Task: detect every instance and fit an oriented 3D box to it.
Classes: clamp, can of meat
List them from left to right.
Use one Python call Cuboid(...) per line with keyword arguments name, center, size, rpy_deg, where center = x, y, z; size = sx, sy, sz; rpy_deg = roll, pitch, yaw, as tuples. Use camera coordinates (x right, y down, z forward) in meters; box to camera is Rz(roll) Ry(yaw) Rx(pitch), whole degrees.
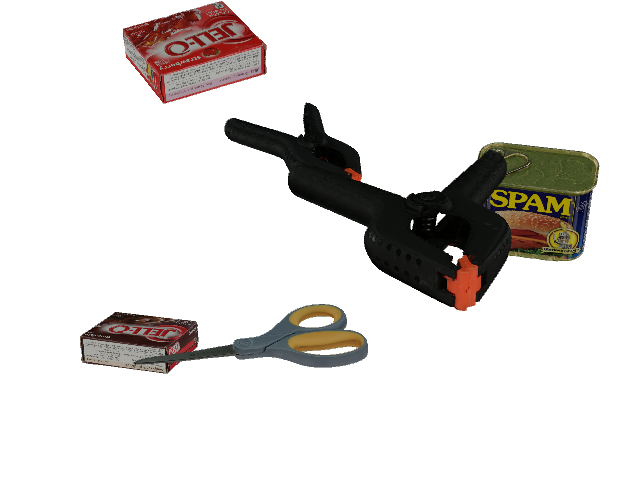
Cuboid(name="clamp", center=(-0.023, -0.096, 1.137), size=(0.120, 0.039, 0.172), rpy_deg=(-15, 38, -23))
Cuboid(name="clamp", center=(0.061, -0.014, 0.718), size=(0.164, 0.036, 0.210), rpy_deg=(-2, 25, -1))
Cuboid(name="can of meat", center=(0.185, -0.032, 0.929), size=(0.102, 0.084, 0.057), rpy_deg=(8, 43, 13))

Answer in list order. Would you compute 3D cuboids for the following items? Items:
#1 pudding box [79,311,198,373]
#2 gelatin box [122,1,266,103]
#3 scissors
Cuboid(name="pudding box", center=(-0.212, 0.119, 1.258), size=(0.114, 0.039, 0.090), rpy_deg=(3, 15, 16))
Cuboid(name="gelatin box", center=(-0.096, -0.145, 0.814), size=(0.089, 0.030, 0.073), rpy_deg=(-21, 47, -21))
Cuboid(name="scissors", center=(-0.058, 0.086, 0.952), size=(0.202, 0.016, 0.096), rpy_deg=(1, 28, 3))
